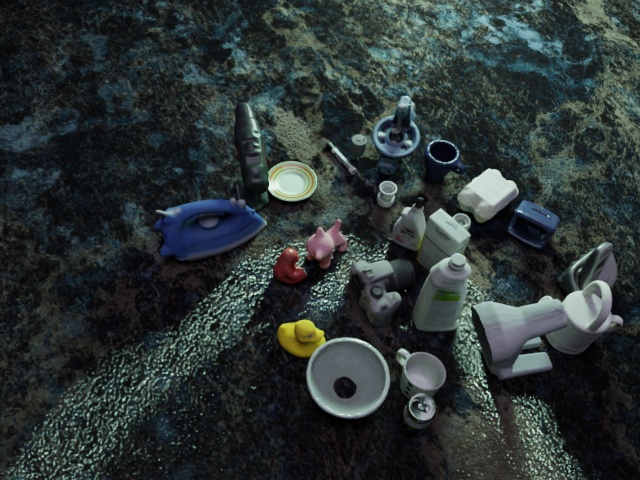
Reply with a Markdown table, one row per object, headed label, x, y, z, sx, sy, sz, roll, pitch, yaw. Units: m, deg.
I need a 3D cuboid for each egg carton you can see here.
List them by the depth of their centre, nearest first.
| label | x | y | z | sx | sy | sz | roll | pitch | yaw |
| --- | --- | --- | --- | --- | --- | --- | --- | --- | --- |
| egg carton | 0.425 | -0.114 | 1.454 | 0.150 | 0.069 | 0.107 | -37 | 66 | -25 |

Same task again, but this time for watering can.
| label | x | y | z | sx | sy | sz | roll | pitch | yaw |
| --- | --- | --- | --- | --- | --- | --- | --- | --- | --- |
| watering can | 0.548 | 0.159 | 1.204 | 0.173 | 0.194 | 0.101 | -9 | 57 | -10 |

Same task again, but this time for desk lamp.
| label | x | y | z | sx | sy | sz | roll | pitch | yaw |
| --- | --- | --- | --- | --- | --- | --- | --- | --- | --- |
| desk lamp | 0.393 | 0.194 | 1.156 | 0.203 | 0.213 | 0.118 | -8 | 57 | -10 |

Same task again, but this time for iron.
| label | x | y | z | sx | sy | sz | roll | pitch | yaw |
| --- | --- | --- | --- | --- | --- | --- | --- | --- | --- |
| iron | -0.248 | -0.048 | 1.310 | 0.258 | 0.141 | 0.118 | -14 | 58 | -14 |

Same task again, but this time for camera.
| label | x | y | z | sx | sy | sz | roll | pitch | yaw |
| --- | --- | --- | --- | --- | --- | --- | --- | --- | --- |
| camera | 0.149 | 0.097 | 1.269 | 0.137 | 0.101 | 0.143 | -18 | 59 | -16 |

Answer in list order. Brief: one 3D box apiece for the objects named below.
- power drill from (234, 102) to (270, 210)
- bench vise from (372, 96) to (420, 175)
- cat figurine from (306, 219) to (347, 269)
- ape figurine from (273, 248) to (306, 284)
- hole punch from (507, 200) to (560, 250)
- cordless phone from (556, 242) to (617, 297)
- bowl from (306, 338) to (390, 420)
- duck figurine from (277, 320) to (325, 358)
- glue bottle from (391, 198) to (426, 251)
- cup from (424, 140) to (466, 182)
| label | x | y | z | sx | sy | sz | roll | pitch | yaw |
| --- | --- | --- | --- | --- | --- | --- | --- | --- | --- |
| power drill | -0.166 | -0.181 | 1.367 | 0.076 | 0.208 | 0.229 | -9 | 57 | -10 |
| bench vise | 0.197 | -0.305 | 1.473 | 0.121 | 0.220 | 0.207 | 4 | 56 | -2 |
| cat figurine | 0.012 | 0.005 | 1.310 | 0.067 | 0.118 | 0.128 | 32 | 59 | 16 |
| ape figurine | -0.068 | 0.053 | 1.287 | 0.076 | 0.092 | 0.077 | -9 | 57 | -11 |
| hole punch | 0.527 | -0.051 | 1.406 | 0.108 | 0.091 | 0.101 | 30 | 59 | 15 |
| cordless phone | 0.629 | 0.055 | 1.286 | 0.148 | 0.185 | 0.094 | -33 | 64 | -23 |
| bowl | 0.053 | 0.286 | 1.149 | 0.167 | 0.075 | 0.167 | 2 | 56 | -3 |
| duck figurine | -0.038 | 0.196 | 1.196 | 0.104 | 0.086 | 0.077 | 17 | 56 | 7 |
| glue bottle | 0.215 | -0.043 | 1.326 | 0.078 | 0.173 | 0.037 | 22 | 57 | 10 |
| cup | 0.319 | -0.190 | 1.481 | 0.117 | 0.095 | 0.092 | 39 | 61 | 20 |
